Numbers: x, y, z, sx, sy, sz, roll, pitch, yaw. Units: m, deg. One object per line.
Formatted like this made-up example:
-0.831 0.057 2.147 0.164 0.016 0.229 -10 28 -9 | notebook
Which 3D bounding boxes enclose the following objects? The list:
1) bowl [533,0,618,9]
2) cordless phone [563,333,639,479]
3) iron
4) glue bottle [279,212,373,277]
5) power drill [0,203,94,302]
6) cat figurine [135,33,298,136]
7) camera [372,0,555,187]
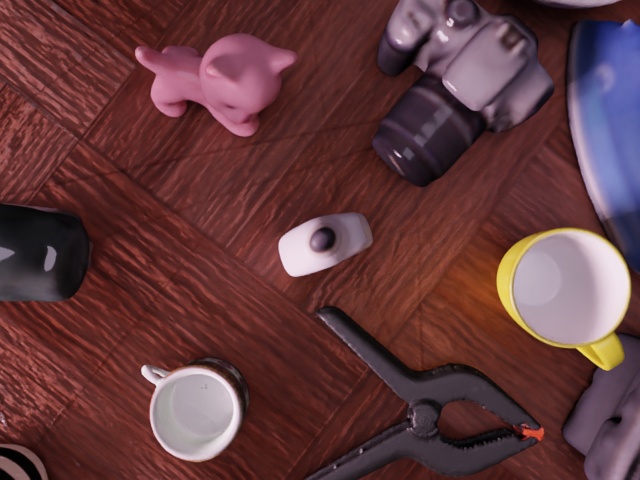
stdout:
0.208 -0.265 0.481 0.167 0.074 0.167 0 88 0 | bowl
0.271 0.145 0.414 0.094 0.185 0.148 25 89 1 | cordless phone
0.282 -0.079 0.442 0.118 0.141 0.258 -26 88 0 | iron
0.004 0.002 0.426 0.078 0.173 0.037 -21 88 0 | glue bottle
-0.267 0.003 0.410 0.229 0.208 0.076 5 88 1 | power drill
-0.083 -0.131 0.457 0.128 0.117 0.067 14 89 1 | cat figurine
0.096 -0.123 0.464 0.143 0.101 0.137 42 89 1 | camera
